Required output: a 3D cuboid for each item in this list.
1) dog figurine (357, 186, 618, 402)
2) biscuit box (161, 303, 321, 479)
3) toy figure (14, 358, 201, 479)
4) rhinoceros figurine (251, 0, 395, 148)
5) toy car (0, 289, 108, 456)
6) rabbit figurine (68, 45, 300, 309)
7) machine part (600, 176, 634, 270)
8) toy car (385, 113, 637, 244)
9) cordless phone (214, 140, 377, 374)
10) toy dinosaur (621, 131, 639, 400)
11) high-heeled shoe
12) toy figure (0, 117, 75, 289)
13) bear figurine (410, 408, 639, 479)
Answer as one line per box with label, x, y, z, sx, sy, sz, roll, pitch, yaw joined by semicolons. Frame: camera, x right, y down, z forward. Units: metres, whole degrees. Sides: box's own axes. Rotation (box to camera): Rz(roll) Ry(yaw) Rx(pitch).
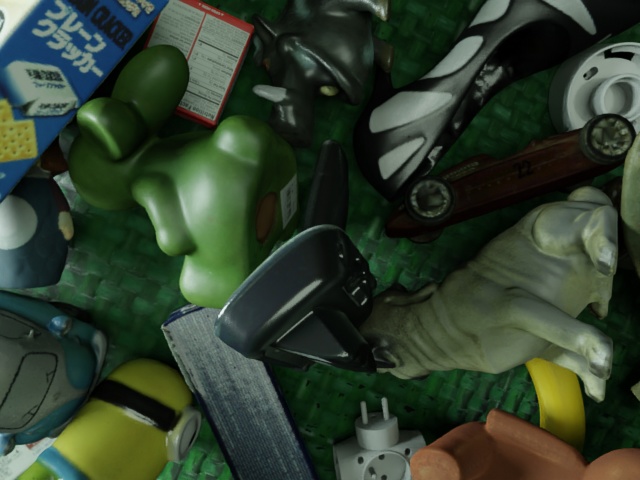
dog figurine;0.128;0.034;0.432;0.191;0.121;0.172;5;56;27
biscuit box;-0.057;0.141;0.441;0.063;0.059;0.202;-23;96;-6
toy figure;-0.164;0.166;0.388;0.180;0.082;0.089;-43;112;-34
rhinoceros figurine;0.001;-0.164;0.406;0.112;0.073;0.190;7;81;9
toy car;-0.242;0.084;0.383;0.161;0.103;0.109;27;78;-16
rabbit figurine;-0.113;-0.044;0.381;0.170;0.158;0.121;14;54;15
machine part;0.329;-0.002;0.471;0.243;0.079;0.079;10;92;-7
toy car;0.146;-0.048;0.431;0.202;0.089;0.053;-18;80;4
cordless phone;-0.001;-0.001;0.384;0.089;0.146;0.184;3;73;15
toy dinosaur;0.361;0.096;0.433;0.471;0.105;0.198;31;107;-20
high-heeled shoe;0.146;-0.116;0.428;0.249;0.086;0.145;-9;76;10
toy figure;-0.222;-0.041;0.412;0.064;0.058;0.154;-1;92;-28
bear figurine;0.186;0.205;0.407;0.196;0.132;0.120;1;99;37
